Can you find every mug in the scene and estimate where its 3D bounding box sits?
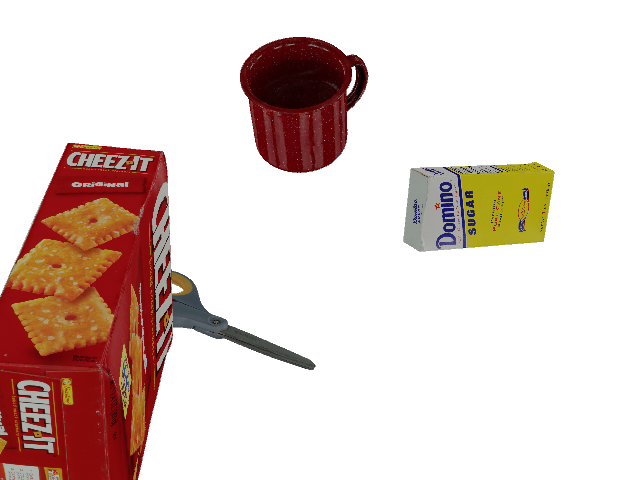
[{"bbox_3d":[-0.009,-0.118,0.914,0.117,0.081,0.093,-32,56,-21],"label":"mug"}]

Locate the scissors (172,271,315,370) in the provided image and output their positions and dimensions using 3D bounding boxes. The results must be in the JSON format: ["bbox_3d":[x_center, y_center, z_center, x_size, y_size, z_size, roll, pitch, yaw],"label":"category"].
[{"bbox_3d":[-0.092,0.064,0.927,0.202,0.016,0.096,12,27,9],"label":"scissors"}]

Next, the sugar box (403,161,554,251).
[{"bbox_3d":[0.187,-0.040,1.255,0.176,0.093,0.048,-6,21,-26],"label":"sugar box"}]

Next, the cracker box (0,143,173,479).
[{"bbox_3d":[-0.134,0.065,0.627,0.072,0.164,0.213,4,34,-1],"label":"cracker box"}]
